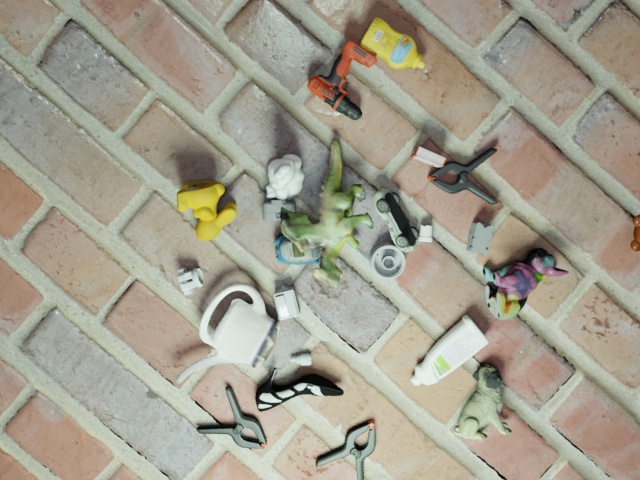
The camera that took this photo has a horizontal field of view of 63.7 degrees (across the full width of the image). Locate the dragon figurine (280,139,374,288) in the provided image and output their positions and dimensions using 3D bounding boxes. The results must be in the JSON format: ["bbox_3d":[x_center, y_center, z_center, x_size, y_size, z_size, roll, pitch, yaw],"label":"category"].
[{"bbox_3d":[0.004,-0.072,1.427,0.244,0.120,0.413,-13,81,-26],"label":"dragon figurine"}]

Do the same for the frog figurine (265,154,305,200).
[{"bbox_3d":[-0.092,-0.181,1.437,0.122,0.158,0.139,30,70,-13],"label":"frog figurine"}]

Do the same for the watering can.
[{"bbox_3d":[-0.254,0.297,1.490,0.224,0.104,0.347,28,91,-2],"label":"watering can"}]
